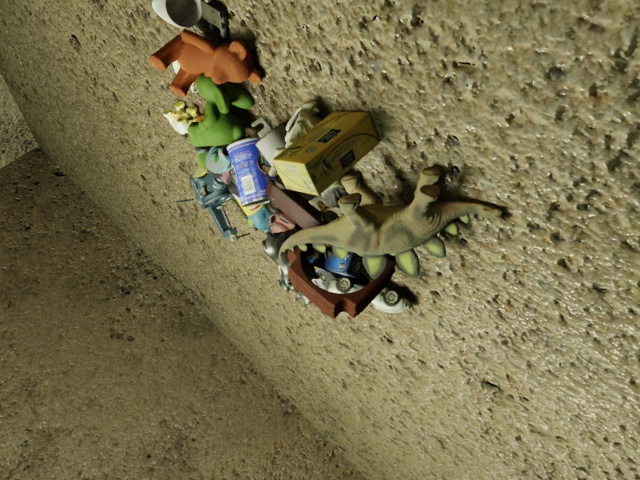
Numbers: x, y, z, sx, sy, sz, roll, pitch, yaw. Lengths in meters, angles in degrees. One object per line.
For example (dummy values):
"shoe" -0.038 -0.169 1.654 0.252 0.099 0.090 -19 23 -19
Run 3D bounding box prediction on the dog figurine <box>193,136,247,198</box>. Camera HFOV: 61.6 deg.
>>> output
"dog figurine" -0.241 -0.180 1.382 0.219 0.108 0.191 -7 118 54

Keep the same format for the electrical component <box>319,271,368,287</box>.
"electrical component" 0.061 0.109 1.392 0.134 0.058 0.115 44 157 4

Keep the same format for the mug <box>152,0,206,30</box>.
"mug" -0.291 -0.478 1.107 0.109 0.080 0.107 21 -172 -46

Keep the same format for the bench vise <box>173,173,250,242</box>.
"bench vise" -0.308 -0.100 1.596 0.224 0.129 0.240 -26 88 47

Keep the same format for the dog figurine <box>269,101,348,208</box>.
"dog figurine" 0.015 -0.164 1.068 0.190 0.121 0.172 23 130 -16

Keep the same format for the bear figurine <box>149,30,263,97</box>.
"bear figurine" -0.226 -0.352 1.098 0.196 0.132 0.120 29 165 28

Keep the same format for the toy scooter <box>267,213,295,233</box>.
"toy scooter" -0.073 -0.051 1.366 0.135 0.075 0.183 27 150 18

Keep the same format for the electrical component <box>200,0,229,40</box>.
"electrical component" -0.208 -0.449 1.064 0.063 0.021 0.094 37 152 22

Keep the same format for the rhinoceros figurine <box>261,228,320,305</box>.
"rhinoceros figurine" -0.060 0.063 1.254 0.073 0.112 0.190 -14 114 51

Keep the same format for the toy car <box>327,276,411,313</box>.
"toy car" 0.116 0.133 1.272 0.202 0.056 0.073 15 170 17

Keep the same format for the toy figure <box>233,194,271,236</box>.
"toy figure" -0.177 -0.092 1.466 0.089 0.082 0.180 2 131 56

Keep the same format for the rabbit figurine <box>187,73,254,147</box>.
"rabbit figurine" -0.235 -0.303 1.218 0.159 0.121 0.170 14 124 45

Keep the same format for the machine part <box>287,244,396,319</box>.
"machine part" 0.045 0.054 1.169 0.201 0.201 0.087 38 159 20

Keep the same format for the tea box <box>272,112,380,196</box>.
"tea box" 0.012 -0.158 0.955 0.098 0.169 0.068 15 139 48

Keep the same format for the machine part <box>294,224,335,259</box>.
"machine part" -0.003 -0.004 1.275 0.139 0.084 0.039 15 167 20

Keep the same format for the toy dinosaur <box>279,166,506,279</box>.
"toy dinosaur" 0.099 -0.021 0.985 0.472 0.105 0.198 -1 128 31

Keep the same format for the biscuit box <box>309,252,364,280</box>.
"biscuit box" 0.014 0.045 1.323 0.203 0.059 0.062 10 167 41

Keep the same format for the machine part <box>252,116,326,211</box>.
"machine part" -0.060 -0.165 1.174 0.243 0.079 0.079 53 155 -9

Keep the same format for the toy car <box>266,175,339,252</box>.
"toy car" -0.035 -0.060 1.134 0.202 0.053 0.089 40 139 22

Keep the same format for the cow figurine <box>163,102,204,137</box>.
"cow figurine" -0.341 -0.303 1.437 0.168 0.068 0.098 31 156 39
